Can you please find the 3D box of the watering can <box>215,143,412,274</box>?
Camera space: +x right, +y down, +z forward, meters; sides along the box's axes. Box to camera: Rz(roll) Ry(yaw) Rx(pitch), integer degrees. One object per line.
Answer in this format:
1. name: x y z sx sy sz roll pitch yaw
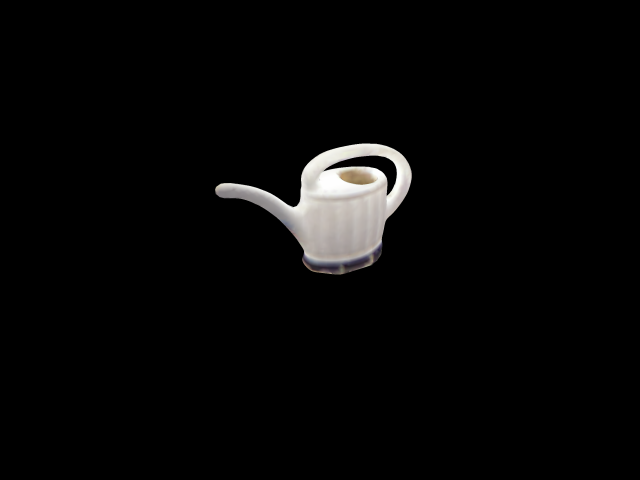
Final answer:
1. watering can: 0.003 -0.043 0.850 0.350 0.219 0.106 -15 33 -23
